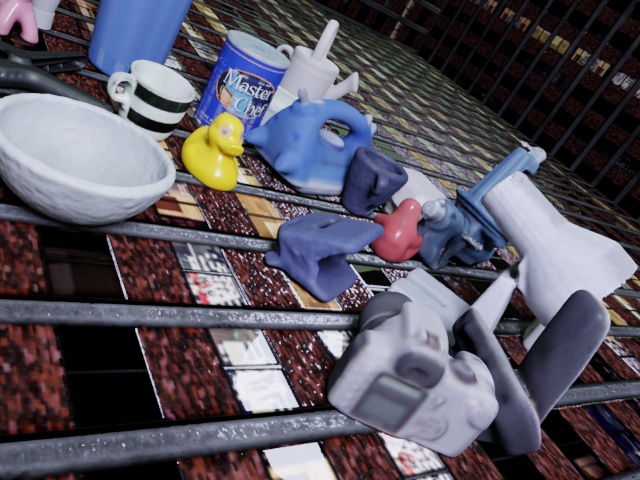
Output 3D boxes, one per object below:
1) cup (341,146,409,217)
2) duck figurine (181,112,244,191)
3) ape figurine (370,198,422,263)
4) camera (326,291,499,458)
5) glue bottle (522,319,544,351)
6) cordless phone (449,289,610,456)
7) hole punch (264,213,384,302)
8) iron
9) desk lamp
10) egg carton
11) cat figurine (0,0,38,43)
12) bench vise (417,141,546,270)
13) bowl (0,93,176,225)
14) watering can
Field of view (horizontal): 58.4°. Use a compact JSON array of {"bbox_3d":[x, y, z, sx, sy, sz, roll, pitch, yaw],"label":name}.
[{"bbox_3d":[0.075,-0.077,0.871,0.092,0.095,0.117,26,26,-11],"label":"cup"},{"bbox_3d":[-0.131,-0.126,0.745,0.078,0.086,0.104,7,34,-40],"label":"duck figurine"},{"bbox_3d":[0.114,-0.018,0.811,0.077,0.092,0.076,37,26,12],"label":"ape figurine"},{"bbox_3d":[0.090,0.108,0.546,0.143,0.100,0.137,26,26,-11],"label":"camera"},{"bbox_3d":[0.345,0.083,0.786,0.037,0.173,0.078,36,26,10],"label":"glue bottle"},{"bbox_3d":[0.204,0.107,0.576,0.094,0.185,0.147,19,28,-24],"label":"cordless phone"},{"bbox_3d":[0.006,0.002,0.658,0.101,0.091,0.109,37,26,12],"label":"hole punch"},{"bbox_3d":[0.018,-0.157,0.899,0.259,0.141,0.118,-2,41,-49],"label":"iron"},{"bbox_3d":[0.223,0.041,0.683,0.203,0.213,0.118,39,27,17],"label":"desk lamp"},{"bbox_3d":[0.153,-0.070,0.973,0.108,0.069,0.150,8,34,-39],"label":"egg carton"},{"bbox_3d":[-0.431,-0.360,0.804,0.067,0.117,0.127,-2,41,-49],"label":"cat figurine"},{"bbox_3d":[0.247,-0.048,0.861,0.121,0.219,0.208,41,27,21],"label":"bench vise"},{"bbox_3d":[-0.229,-0.064,0.541,0.168,0.074,0.167,25,26,-13],"label":"bowl"},{"bbox_3d":[-0.005,-0.345,1.152,0.173,0.194,0.100,20,27,-22],"label":"watering can"}]
